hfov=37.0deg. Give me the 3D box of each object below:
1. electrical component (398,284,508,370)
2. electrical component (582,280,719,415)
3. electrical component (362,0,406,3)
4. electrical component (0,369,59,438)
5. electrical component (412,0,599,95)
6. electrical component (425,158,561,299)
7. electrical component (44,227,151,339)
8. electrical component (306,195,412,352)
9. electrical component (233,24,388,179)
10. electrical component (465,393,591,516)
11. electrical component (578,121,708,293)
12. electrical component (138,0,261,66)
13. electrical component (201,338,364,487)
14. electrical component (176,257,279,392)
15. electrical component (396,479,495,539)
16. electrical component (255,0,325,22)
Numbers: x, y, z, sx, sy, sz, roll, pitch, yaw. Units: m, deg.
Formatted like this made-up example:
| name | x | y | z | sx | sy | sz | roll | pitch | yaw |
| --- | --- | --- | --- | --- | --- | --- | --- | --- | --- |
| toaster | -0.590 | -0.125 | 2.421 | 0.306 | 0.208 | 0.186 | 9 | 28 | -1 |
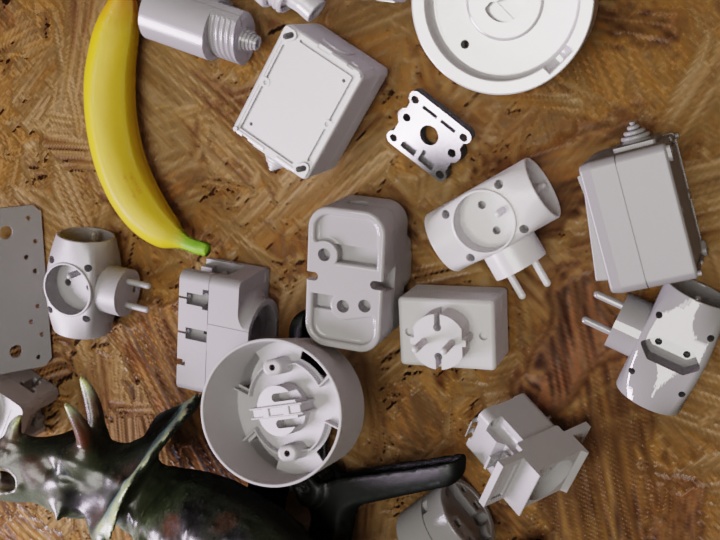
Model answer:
| name | x | y | z | sx | sy | sz | roll | pitch | yaw |
| --- | --- | --- | --- | --- | --- | --- | --- | --- | --- |
| electrical component | 0.057 | 0.042 | 0.706 | 0.066 | 0.077 | 0.047 | 2 | 104 | 21 |
| electrical component | 0.180 | 0.039 | 0.675 | 0.079 | 0.043 | 0.077 | 25 | 112 | 13 |
| electrical component | 0.004 | -0.241 | 0.646 | 0.062 | 0.089 | 0.150 | 12 | 108 | 18 |
| electrical component | -0.303 | 0.102 | 0.875 | 0.089 | 0.056 | 0.050 | 31 | 113 | 11 |
| electrical component | 0.092 | -0.162 | 0.648 | 0.108 | 0.060 | 0.108 | 5 | 105 | 20 |
| electrical component | 0.094 | -0.019 | 0.693 | 0.077 | 0.044 | 0.079 | -29 | 92 | 25 |
| electrical component | -0.194 | 0.013 | 0.815 | 0.079 | 0.044 | 0.077 | 12 | 108 | 18 |
| electrical component | 0.000 | 0.000 | 0.727 | 0.054 | 0.059 | 0.095 | 8 | 107 | 19 |
| electrical component | -0.034 | -0.107 | 0.711 | 0.062 | 0.061 | 0.096 | 35 | 113 | 10 |
| electrical component | 0.107 | 0.119 | 0.709 | 0.064 | 0.081 | 0.042 | 47 | 137 | 34 |
| electrical component | 0.167 | -0.040 | 0.649 | 0.061 | 0.062 | 0.096 | -13 | 99 | 24 |
| electrical component | -0.105 | -0.166 | 0.733 | 0.081 | 0.043 | 0.043 | 22 | 111 | 15 |
| electrical component | -0.049 | 0.093 | 0.728 | 0.099 | 0.064 | 0.099 | 3 | 95 | 33 |
| electrical component | -0.095 | 0.043 | 0.780 | 0.056 | 0.050 | 0.089 | 10 | 107 | 19 |
| electrical component | 0.059 | 0.181 | 0.755 | 0.047 | 0.055 | 0.055 | -38 | 88 | 29 |
| electrical component | -0.051 | -0.189 | 0.706 | 0.062 | 0.043 | 0.043 | 42 | 114 | 5 |
